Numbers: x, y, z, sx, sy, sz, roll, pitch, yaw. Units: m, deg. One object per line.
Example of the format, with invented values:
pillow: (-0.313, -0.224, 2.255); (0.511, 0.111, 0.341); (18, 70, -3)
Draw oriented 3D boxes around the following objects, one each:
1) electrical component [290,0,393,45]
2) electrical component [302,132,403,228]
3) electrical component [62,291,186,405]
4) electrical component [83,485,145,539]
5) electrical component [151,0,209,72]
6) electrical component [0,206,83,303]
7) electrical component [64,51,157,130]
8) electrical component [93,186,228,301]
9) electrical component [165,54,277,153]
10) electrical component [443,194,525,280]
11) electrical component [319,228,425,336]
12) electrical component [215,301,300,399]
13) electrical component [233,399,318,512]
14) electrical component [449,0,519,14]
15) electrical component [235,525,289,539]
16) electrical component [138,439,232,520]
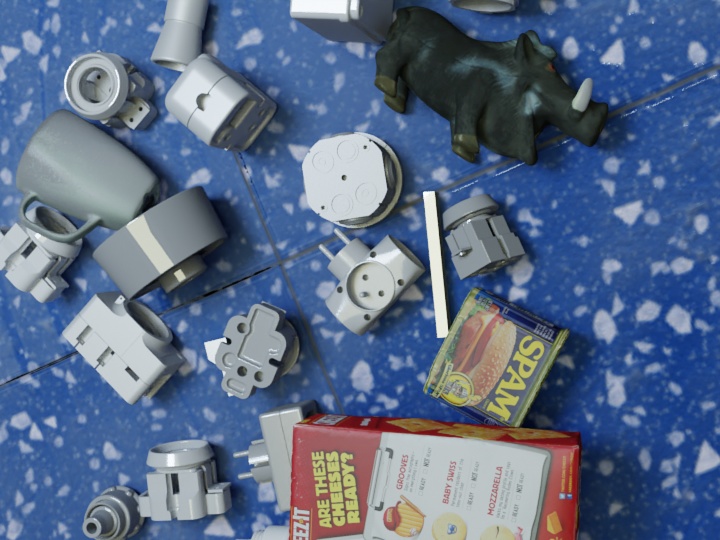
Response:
electrical component: (-0.011, -0.243, 0.857); (0.056, 0.109, 0.108); (6, 93, 15)
electrical component: (-0.007, -0.075, 0.890); (0.080, 0.051, 0.080); (0, 92, 13)
electrical component: (-0.203, 0.063, 0.938); (0.089, 0.050, 0.055); (44, 100, 8)
electrical component: (-0.221, 0.218, 0.941); (0.048, 0.062, 0.048); (0, 92, 13)
electrical component: (-0.152, -0.207, 0.925); (0.044, 0.044, 0.065); (11, 89, 12)
electrical component: (-0.283, -0.019, 0.951); (0.078, 0.058, 0.057); (46, 103, 8)
electrical component: (-0.220, -0.157, 0.932); (0.078, 0.057, 0.058); (44, 100, 8)
electrical component: (-0.161, -0.016, 0.900); (0.108, 0.108, 0.060); (-33, 90, 12)
electrical component: (-0.117, -0.138, 0.890); (0.059, 0.095, 0.053); (40, 100, 9)
electrical component: (0.096, -0.028, 0.867); (0.048, 0.066, 0.055); (-34, 74, 46)
electrical component: (0.000, 0.000, 0.894); (0.079, 0.044, 0.077); (45, 100, 8)
electrical component: (-0.084, 0.066, 0.908); (0.058, 0.057, 0.078); (23, 96, 11)
electrical component: (-0.071, 0.160, 0.913); (0.076, 0.047, 0.083); (-13, 89, 13)
electrical component: (0.099, -0.235, 0.841); (0.050, 0.089, 0.055); (6, 93, 12)
electrical component: (-0.077, 0.240, 0.919); (0.062, 0.043, 0.043); (-2, 91, 14)
electrical component: (-0.153, 0.180, 0.927); (0.078, 0.058, 0.057); (-5, 93, 13)
